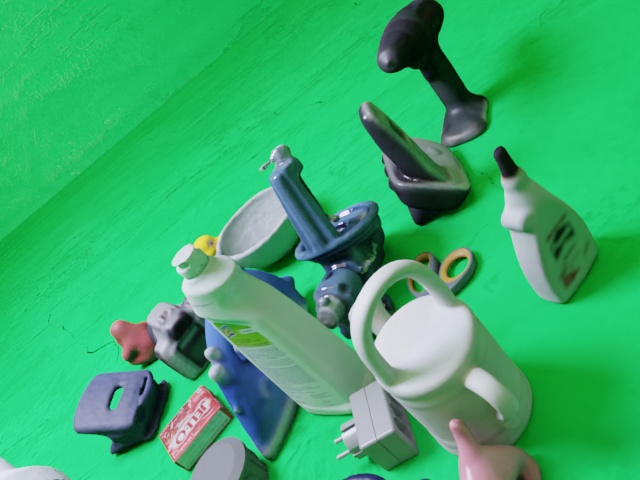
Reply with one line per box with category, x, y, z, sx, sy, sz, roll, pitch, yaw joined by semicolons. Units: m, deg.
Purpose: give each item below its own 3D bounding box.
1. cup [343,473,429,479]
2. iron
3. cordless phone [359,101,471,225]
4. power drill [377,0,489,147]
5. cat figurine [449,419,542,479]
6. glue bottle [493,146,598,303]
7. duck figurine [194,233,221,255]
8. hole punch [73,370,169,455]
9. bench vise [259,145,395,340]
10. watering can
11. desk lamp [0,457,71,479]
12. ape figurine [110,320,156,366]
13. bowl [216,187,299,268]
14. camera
cup;0.059;0.235;0.442;0.117;0.095;0.091;-38;30;8
iron;-0.095;0.127;0.715;0.118;0.142;0.258;-31;32;19
cordless phone;0.112;-0.126;0.757;0.094;0.185;0.147;-34;31;15
power drill;0.162;-0.241;0.823;0.075;0.209;0.229;-20;37;33
cat figurine;0.114;0.191;0.410;0.067;0.118;0.128;-27;33;25
glue bottle;0.199;-0.020;0.528;0.078;0.173;0.037;-53;32;-18
duck figurine;-0.190;0.033;1.007;0.104;0.086;0.077;-42;30;0
hole punch;-0.292;0.243;0.849;0.101;0.091;0.108;-29;32;22
bench vise;0.016;-0.004;0.676;0.121;0.220;0.207;-35;30;12
watering can;0.088;0.095;0.488;0.172;0.194;0.101;-6;46;46
desk lamp;-0.321;0.321;0.658;0.202;0.214;0.118;1;51;50
ape figurine;-0.316;0.167;0.975;0.075;0.092;0.078;-3;48;48
bowl;-0.086;-0.010;0.952;0.167;0.075;0.167;-30;32;21
camera;-0.217;0.126;0.902;0.136;0.101;0.143;4;53;52
